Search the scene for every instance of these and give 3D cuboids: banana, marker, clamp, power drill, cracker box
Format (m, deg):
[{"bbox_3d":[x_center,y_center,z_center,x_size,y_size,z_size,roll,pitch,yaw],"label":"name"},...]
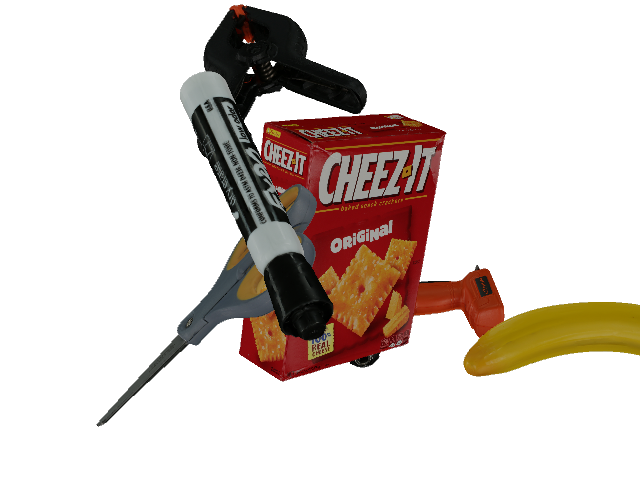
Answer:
[{"bbox_3d":[0.200,0.073,0.787,0.197,0.037,0.069,2,33,-4],"label":"banana"},{"bbox_3d":[-0.024,-0.014,0.376,0.020,0.121,0.020,-17,-37,-13],"label":"marker"},{"bbox_3d":[-0.033,-0.126,0.781,0.120,0.039,0.171,-9,44,1],"label":"clamp"},{"bbox_3d":[0.110,0.084,1.216,0.187,0.057,0.184,-1,27,-1],"label":"power drill"},{"bbox_3d":[0.020,0.002,0.942,0.163,0.214,0.072,-10,26,-41],"label":"cracker box"}]

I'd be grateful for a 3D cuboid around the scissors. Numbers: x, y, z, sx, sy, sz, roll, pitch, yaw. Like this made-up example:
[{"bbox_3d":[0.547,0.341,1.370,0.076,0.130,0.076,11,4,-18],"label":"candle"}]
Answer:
[{"bbox_3d":[-0.065,0.053,0.630,0.016,0.202,0.096,36,4,-24],"label":"scissors"}]
